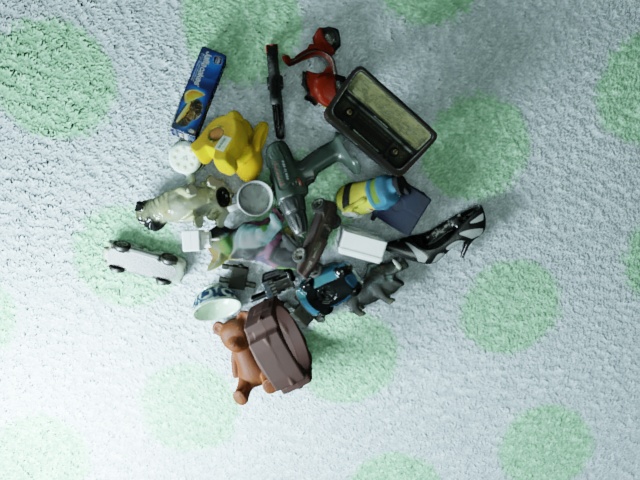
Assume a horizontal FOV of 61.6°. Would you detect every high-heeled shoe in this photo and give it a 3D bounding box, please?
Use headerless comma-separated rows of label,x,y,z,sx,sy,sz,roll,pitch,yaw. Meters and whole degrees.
high-heeled shoe,0.284,-0.023,1.306,0.249,0.086,0.145,3,115,-16

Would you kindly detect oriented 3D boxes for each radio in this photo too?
radio,0.125,-0.250,1.164,0.229,0.073,0.131,39,96,-7

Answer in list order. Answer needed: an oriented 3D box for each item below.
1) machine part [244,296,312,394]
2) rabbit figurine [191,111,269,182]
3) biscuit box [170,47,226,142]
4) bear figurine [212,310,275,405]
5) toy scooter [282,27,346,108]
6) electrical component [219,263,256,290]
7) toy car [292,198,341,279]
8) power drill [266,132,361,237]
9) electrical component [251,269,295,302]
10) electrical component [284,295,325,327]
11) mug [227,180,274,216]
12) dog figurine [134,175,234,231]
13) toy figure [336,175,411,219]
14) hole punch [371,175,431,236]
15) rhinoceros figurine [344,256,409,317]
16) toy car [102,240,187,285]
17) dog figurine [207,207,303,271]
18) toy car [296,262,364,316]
machine part,-0.100,0.251,1.299,0.087,0.201,0.201,-29,104,7
rabbit figurine,-0.187,-0.205,1.223,0.122,0.173,0.162,13,70,32
biscuit box,-0.269,-0.322,1.193,0.059,0.063,0.202,20,84,-9
bear figurine,-0.190,0.287,1.344,0.120,0.132,0.195,-21,110,6
toy scooter,-0.011,-0.379,1.213,0.135,0.075,0.183,-11,101,0
electrical component,-0.204,0.091,1.346,0.094,0.021,0.063,13,102,-8
toy car,-0.003,-0.004,1.260,0.053,0.202,0.089,2,148,33
power drill,-0.012,-0.143,1.241,0.207,0.086,0.232,-27,75,1
electrical component,-0.121,0.109,1.330,0.119,0.075,0.047,-19,105,5
electrical component,-0.032,0.174,1.355,0.078,0.045,0.102,-42,101,-29
mug,-0.163,-0.091,1.254,0.109,0.107,0.080,-31,99,-5
dog figurine,-0.320,-0.083,1.273,0.191,0.172,0.121,-3,91,34
toy figure,0.120,-0.106,1.256,0.180,0.089,0.082,-22,147,35
hole punch,0.195,-0.082,1.292,0.116,0.092,0.142,29,105,-6
rhinoceros figurine,0.140,0.110,1.348,0.190,0.073,0.112,-32,93,7
toy car,-0.429,0.054,1.310,0.202,0.056,0.073,16,109,-5
dog figurine,-0.164,0.025,1.293,0.219,0.108,0.191,-31,106,9
toy car,0.022,0.102,1.311,0.162,0.103,0.109,-32,116,11
